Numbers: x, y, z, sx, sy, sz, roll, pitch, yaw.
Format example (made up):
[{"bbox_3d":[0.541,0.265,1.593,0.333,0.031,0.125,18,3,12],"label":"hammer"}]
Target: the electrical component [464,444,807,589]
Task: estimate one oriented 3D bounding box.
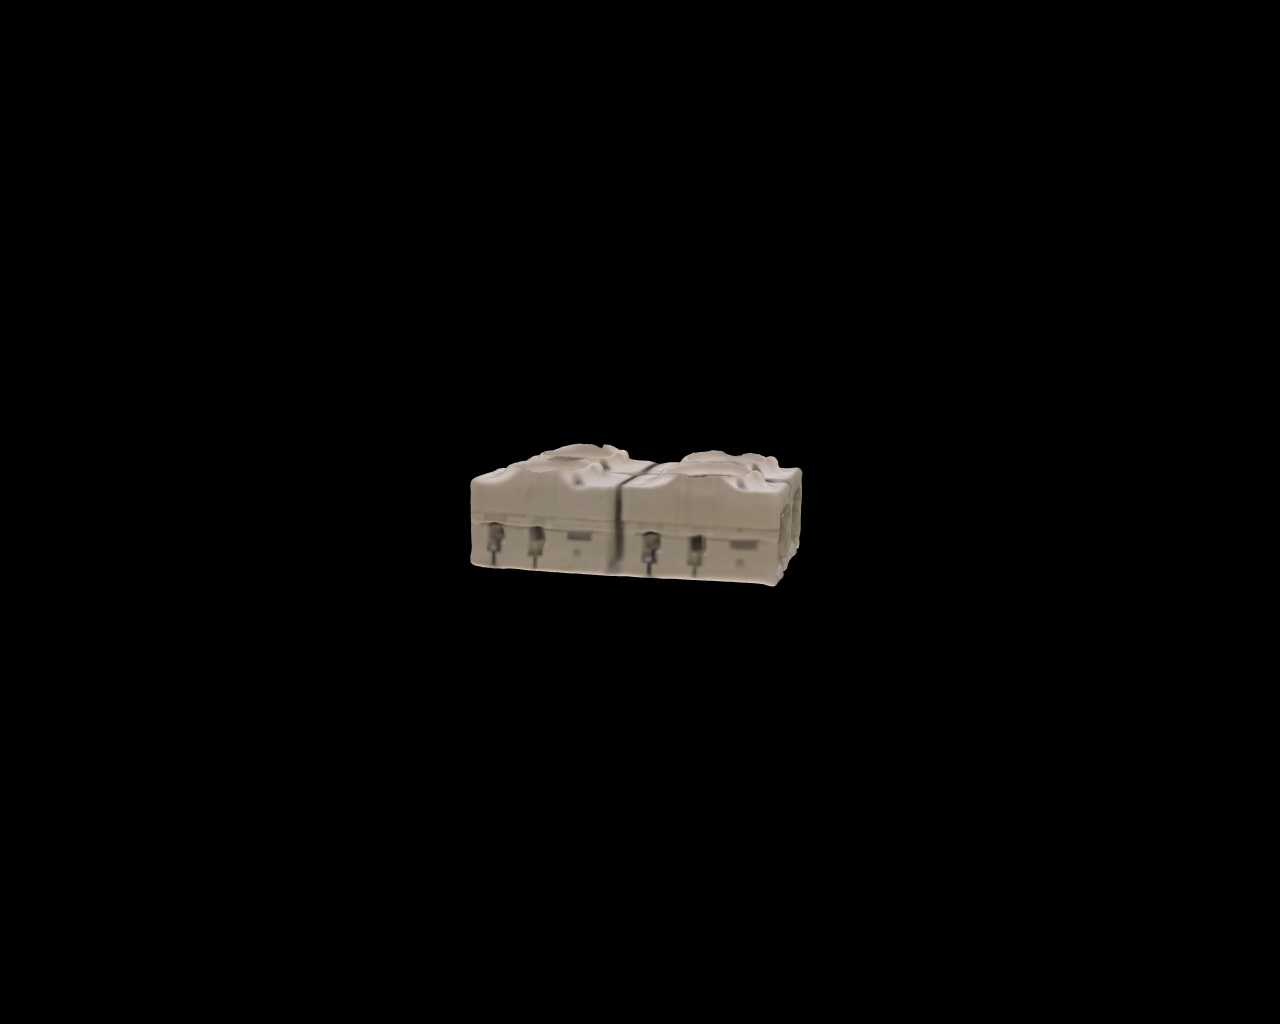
[{"bbox_3d":[0.001,-0.003,0.650,0.186,0.060,0.105,3,12,16],"label":"electrical component"}]
